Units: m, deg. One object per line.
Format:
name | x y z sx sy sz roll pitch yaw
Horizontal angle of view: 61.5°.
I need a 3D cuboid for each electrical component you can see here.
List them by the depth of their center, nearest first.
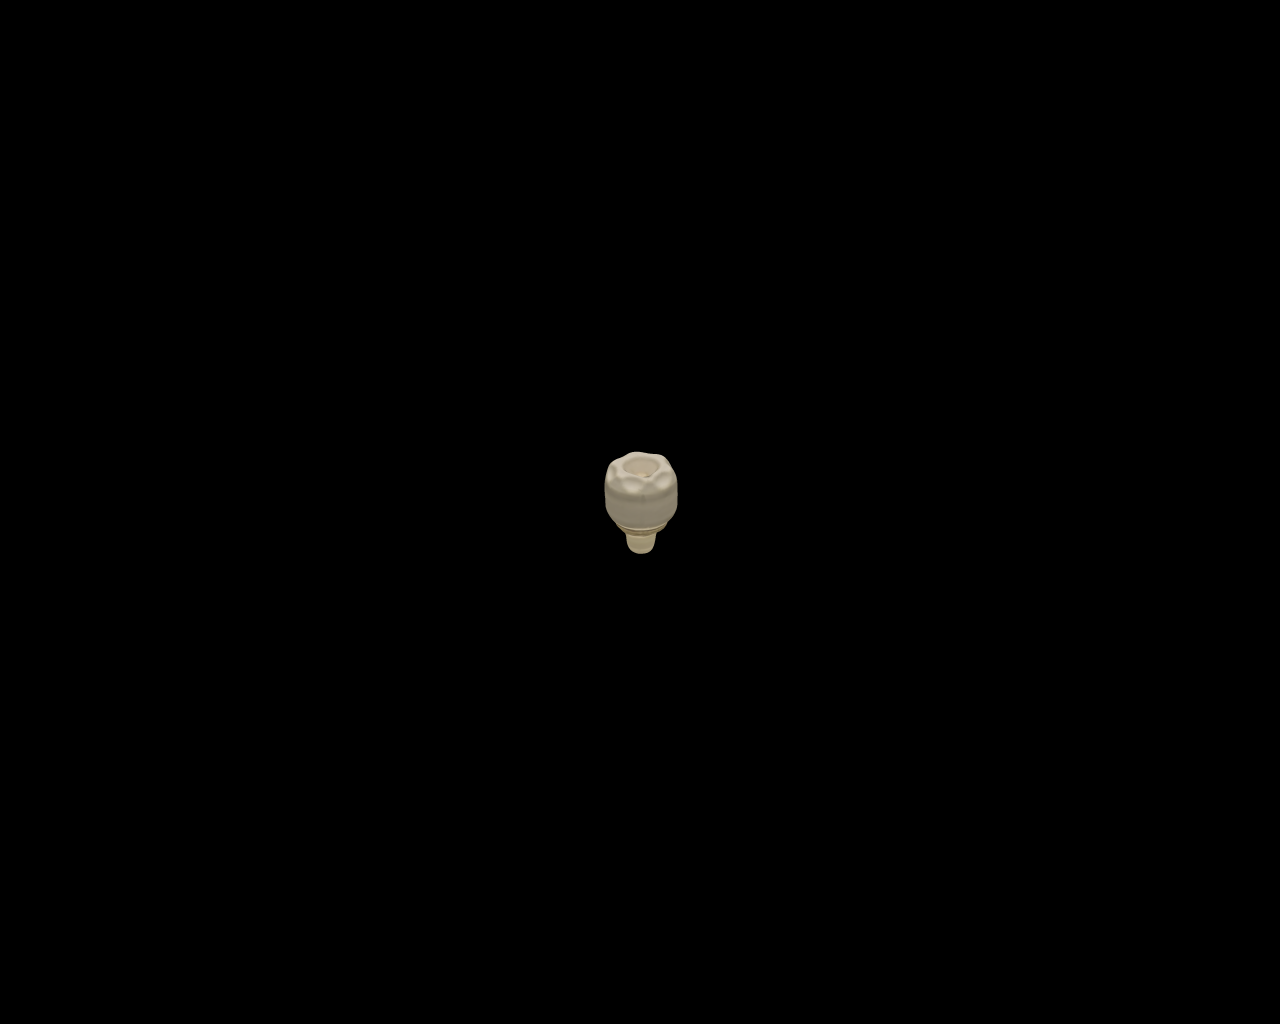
electrical component | 0.001 -0.003 0.650 0.043 0.062 0.043 0 31 0
